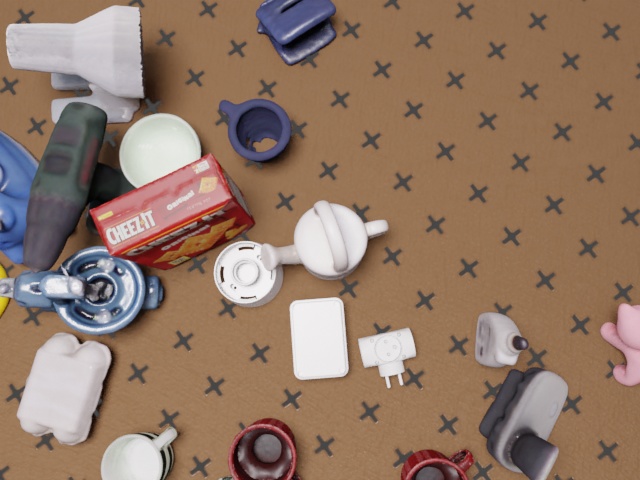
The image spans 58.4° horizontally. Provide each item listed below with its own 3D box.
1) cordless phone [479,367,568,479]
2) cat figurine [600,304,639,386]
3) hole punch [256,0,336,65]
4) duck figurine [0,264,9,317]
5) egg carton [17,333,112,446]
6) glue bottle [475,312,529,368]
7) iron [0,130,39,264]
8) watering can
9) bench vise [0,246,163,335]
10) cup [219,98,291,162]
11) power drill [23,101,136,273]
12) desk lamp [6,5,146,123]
[{"bbox_3d":[0.293,0.247,0.758,0.094,0.185,0.148,26,84,4],"label":"cordless phone"},{"bbox_3d":[0.453,0.144,0.802,0.067,0.118,0.128,-18,83,-1],"label":"cat figurine"},{"bbox_3d":[-0.040,-0.344,0.881,0.108,0.091,0.101,-34,84,-3],"label":"hole punch"},{"bbox_3d":[-0.512,0.074,0.841,0.077,0.086,0.104,2,83,1],"label":"duck figurine"},{"bbox_3d":[-0.368,0.214,0.830,0.107,0.069,0.150,14,84,3],"label":"egg carton"},{"bbox_3d":[0.250,0.138,0.778,0.037,0.173,0.078,8,83,2],"label":"glue bottle"},{"bbox_3d":[-0.488,-0.096,0.833,0.118,0.141,0.258,-36,84,-3],"label":"iron"},{"bbox_3d":[0.008,0.005,0.787,0.173,0.194,0.101,-38,84,-3],"label":"watering can"},{"bbox_3d":[-0.339,0.078,0.771,0.207,0.220,0.121,-16,83,-1],"label":"bench vise"},{"bbox_3d":[-0.097,-0.160,0.858,0.117,0.095,0.092,35,85,5],"label":"cup"},{"bbox_3d":[-0.324,-0.062,0.793,0.075,0.208,0.230,7,83,2],"label":"power drill"},{"bbox_3d":[-0.323,-0.242,0.811,0.203,0.213,0.118,-4,83,1],"label":"desk lamp"}]
